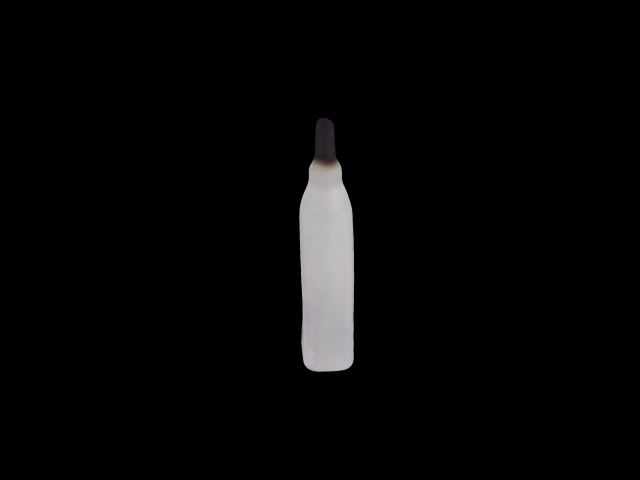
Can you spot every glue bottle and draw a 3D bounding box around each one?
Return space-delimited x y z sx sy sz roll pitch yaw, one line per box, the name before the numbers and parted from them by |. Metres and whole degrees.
glue bottle | 0.004 0.001 0.400 0.037 0.173 0.078 -2 24 -4
